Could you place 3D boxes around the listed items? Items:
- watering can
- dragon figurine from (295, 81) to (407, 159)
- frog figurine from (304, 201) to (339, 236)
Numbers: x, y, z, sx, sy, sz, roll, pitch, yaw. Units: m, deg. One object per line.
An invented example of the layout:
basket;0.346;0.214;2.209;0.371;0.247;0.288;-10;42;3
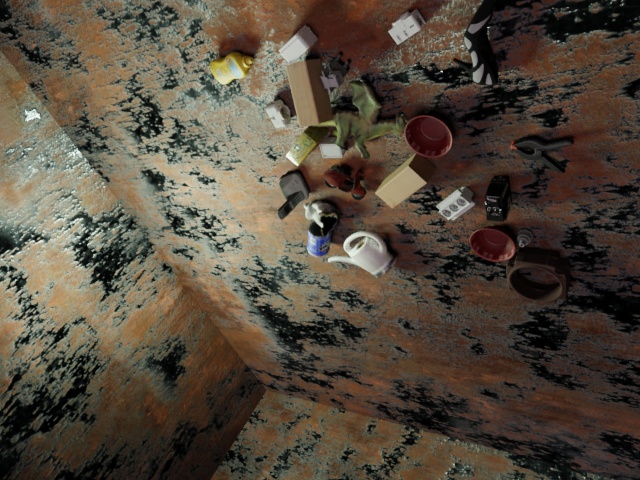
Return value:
watering can;0.188;0.075;2.221;0.224;0.106;0.341;40;143;-6
dragon figurine;0.114;-0.430;1.757;0.412;0.124;0.237;27;125;9
frog figurine;0.007;-0.110;2.193;0.135;0.123;0.162;55;176;-37
